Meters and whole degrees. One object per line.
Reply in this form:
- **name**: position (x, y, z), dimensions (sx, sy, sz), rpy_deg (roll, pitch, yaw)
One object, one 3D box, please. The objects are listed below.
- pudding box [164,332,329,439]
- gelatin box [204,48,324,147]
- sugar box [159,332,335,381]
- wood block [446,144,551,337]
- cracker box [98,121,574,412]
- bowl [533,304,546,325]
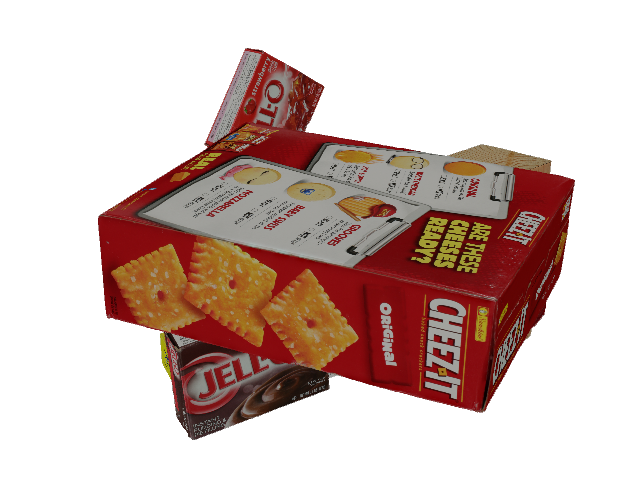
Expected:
- **pudding box**: position (-0.051, 0.082, 0.757), dimensions (0.113, 0.090, 0.039), rpy_deg (-20, 42, -20)
- **gelatin box**: position (-0.045, -0.103, 0.880), dimensions (0.073, 0.089, 0.030), rpy_deg (23, -1, -42)
- **sugar box**: position (-0.061, 0.110, 1.058), dimensions (0.176, 0.048, 0.093), rpy_deg (-14, 32, -20)
- **wood block**: position (0.181, 0.011, 1.160), dimensions (0.090, 0.206, 0.090), rpy_deg (18, 25, 36)
- **cracker box**: position (0.013, 0.005, 0.586), dimensions (0.214, 0.072, 0.164), rpy_deg (12, 28, 22)
- **bowl**: position (0.118, 0.063, 0.962), dimensions (0.162, 0.055, 0.162), rpy_deg (2, 33, -2)
